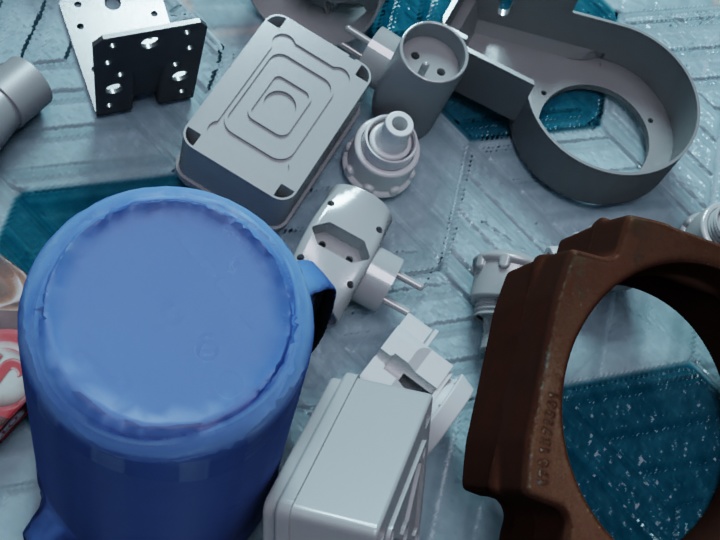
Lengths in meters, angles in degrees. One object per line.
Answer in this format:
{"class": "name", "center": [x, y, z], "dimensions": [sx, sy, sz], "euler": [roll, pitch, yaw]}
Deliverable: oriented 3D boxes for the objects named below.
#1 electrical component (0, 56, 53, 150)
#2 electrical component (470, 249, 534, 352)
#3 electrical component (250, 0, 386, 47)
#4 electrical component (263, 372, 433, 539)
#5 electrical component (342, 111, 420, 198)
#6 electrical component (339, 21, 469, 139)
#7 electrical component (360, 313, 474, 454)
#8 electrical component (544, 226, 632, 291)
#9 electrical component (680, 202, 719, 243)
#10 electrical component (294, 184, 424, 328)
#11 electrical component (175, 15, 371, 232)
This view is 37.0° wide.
{"class": "electrical component", "center": [-0.215, -0.095, 0.635], "dimensions": [0.044, 0.044, 0.065], "euler": [38, 61, 3]}
{"class": "electrical component", "center": [0.088, 0.021, 0.662], "dimensions": [0.048, 0.048, 0.062], "euler": [16, 73, -7]}
{"class": "electrical component", "center": [-0.023, -0.200, 0.693], "dimensions": [0.099, 0.099, 0.064], "euler": [33, 60, 0]}
{"class": "electrical component", "center": [-0.004, 0.127, 0.540], "dimensions": [0.056, 0.108, 0.108], "euler": [11, 33, 13]}
{"class": "electrical component", "center": [0.017, -0.077, 0.671], "dimensions": [0.048, 0.062, 0.048], "euler": [5, 68, -12]}
{"class": "electrical component", "center": [0.022, -0.129, 0.684], "dimensions": [0.079, 0.077, 0.044], "euler": [33, 66, 1]}
{"class": "electrical component", "center": [0.028, 0.072, 0.620], "dimensions": [0.057, 0.058, 0.078], "euler": [37, 66, 5]}
{"class": "electrical component", "center": [0.149, -0.007, 0.687], "dimensions": [0.062, 0.043, 0.043], "euler": [-2, 70, -12]}
{"class": "electrical component", "center": [0.243, -0.026, 0.706], "dimensions": [0.048, 0.062, 0.048], "euler": [5, 69, -12]}
{"class": "electrical component", "center": [0.000, 0.000, 0.648], "dimensions": [0.079, 0.043, 0.077], "euler": [29, 66, -2]}
{"class": "electrical component", "center": [-0.053, -0.088, 0.661], "dimensions": [0.078, 0.057, 0.113], "euler": [31, 66, 0]}
